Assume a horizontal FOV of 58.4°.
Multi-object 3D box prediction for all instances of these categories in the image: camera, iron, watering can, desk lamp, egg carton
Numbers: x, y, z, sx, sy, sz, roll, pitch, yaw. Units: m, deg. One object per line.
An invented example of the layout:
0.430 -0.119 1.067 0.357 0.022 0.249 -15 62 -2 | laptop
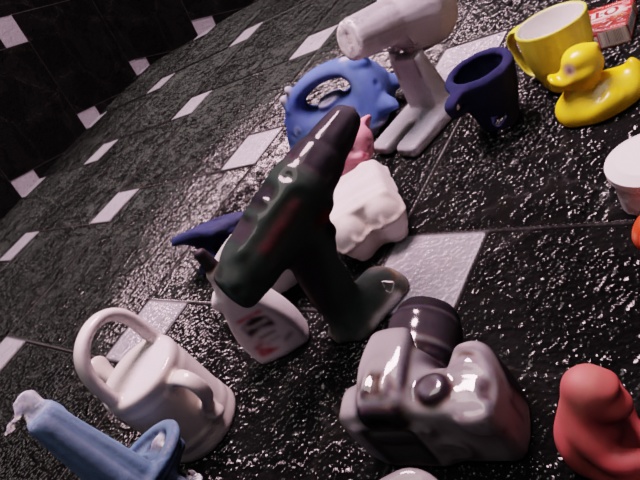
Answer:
0.093 0.108 0.488 0.142 0.101 0.137 -15 37 34 | camera
0.013 -0.243 1.006 0.257 0.142 0.119 -17 37 32 | iron
-0.196 0.157 0.635 0.172 0.194 0.101 -25 33 21 | watering can
0.127 -0.269 0.849 0.203 0.214 0.117 -49 32 -18 | desk lamp
0.057 -0.042 0.760 0.107 0.070 0.150 -31 31 12 | egg carton

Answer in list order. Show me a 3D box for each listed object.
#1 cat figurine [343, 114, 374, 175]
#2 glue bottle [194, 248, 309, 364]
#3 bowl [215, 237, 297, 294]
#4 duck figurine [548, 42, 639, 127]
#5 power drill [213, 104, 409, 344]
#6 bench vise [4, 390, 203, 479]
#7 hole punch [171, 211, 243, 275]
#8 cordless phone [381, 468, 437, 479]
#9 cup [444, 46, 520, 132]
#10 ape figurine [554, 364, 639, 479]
0.035 -0.122 0.844 0.127 0.118 0.067 -29 32 15 | cat figurine
-0.087 0.071 0.656 0.078 0.173 0.037 -32 31 10 | glue bottle
-0.064 0.024 0.793 0.167 0.075 0.167 -27 32 19 | bowl
0.319 -0.192 0.669 0.104 0.086 0.077 -22 34 25 | duck figurine
0.006 0.002 0.616 0.230 0.209 0.075 -47 32 -15 | power drill
-0.155 0.204 0.503 0.206 0.220 0.121 -12 40 37 | bench vise
-0.172 -0.008 0.934 0.108 0.091 0.101 -13 38 36 | hole punch
0.016 0.198 0.363 0.147 0.185 0.094 -40 30 -3 | cordless phone
0.217 -0.182 0.755 0.118 0.095 0.091 -48 32 -17 | cup
0.189 0.118 0.382 0.076 0.092 0.078 -15 38 34 | ape figurine
